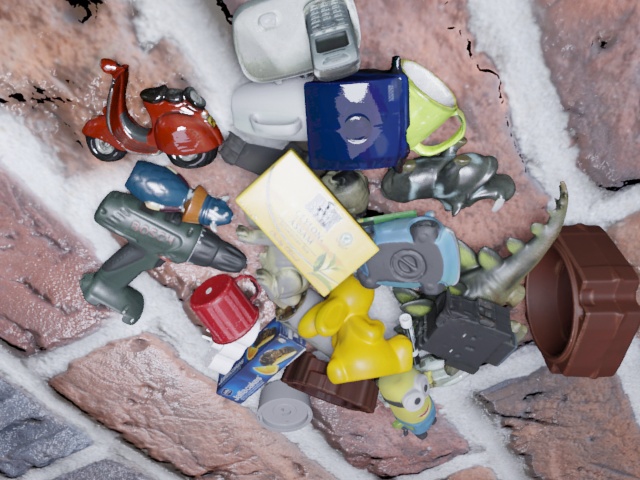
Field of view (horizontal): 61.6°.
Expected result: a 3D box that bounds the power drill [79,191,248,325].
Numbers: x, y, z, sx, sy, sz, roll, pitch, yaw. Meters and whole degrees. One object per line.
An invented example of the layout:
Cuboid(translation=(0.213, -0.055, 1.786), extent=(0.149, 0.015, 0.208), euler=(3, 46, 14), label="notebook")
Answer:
Cuboid(translation=(-0.257, 0.041, 0.830), extent=(0.232, 0.086, 0.207), euler=(34, 122, -23), label="power drill")

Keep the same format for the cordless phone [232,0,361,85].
Cuboid(translation=(-0.024, -0.207, 0.592), extent=(0.147, 0.184, 0.088), euler=(-13, 130, 6), label="cordless phone")

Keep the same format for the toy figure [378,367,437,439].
Cuboid(translation=(0.159, 0.291, 0.963), extent=(0.089, 0.082, 0.179), euler=(0, 139, 22), label="toy figure")

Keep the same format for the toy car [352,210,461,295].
Cuboid(translation=(0.126, 0.013, 0.785), extent=(0.162, 0.103, 0.109), euler=(-4, 114, 22), label="toy car")

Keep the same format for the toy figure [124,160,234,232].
Cuboid(translation=(-0.197, -0.061, 0.768), extent=(0.154, 0.058, 0.064), euler=(27, 97, -18), label="toy figure")

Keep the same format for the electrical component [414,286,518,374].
Cuboid(translation=(0.226, 0.142, 0.816), extent=(0.134, 0.058, 0.114), euler=(20, 134, -3), label="electrical component")

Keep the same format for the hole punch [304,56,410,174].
Cuboid(translation=(0.043, -0.141, 0.638), extent=(0.116, 0.092, 0.142), euler=(10, 118, 27), label="hole punch")

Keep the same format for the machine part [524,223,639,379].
Cuboid(translation=(0.389, 0.092, 0.825), extent=(0.087, 0.201, 0.201), euler=(0, 127, -1), label="machine part")

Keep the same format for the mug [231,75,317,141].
Cuboid(translation=(-0.059, -0.159, 0.680), extent=(0.107, 0.109, 0.080), euler=(2, 134, 9), label="mug")

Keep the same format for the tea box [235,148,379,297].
Cuboid(translation=(-0.016, -0.024, 0.692), extent=(0.098, 0.068, 0.169), euler=(-42, 99, 7), label="tea box")

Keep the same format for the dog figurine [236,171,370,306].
Cuboid(translation=(-0.002, -0.002, 0.781), extent=(0.191, 0.121, 0.172), euler=(-18, 122, 9), label="dog figurine")

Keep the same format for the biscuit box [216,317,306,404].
Cuboid(translation=(-0.109, 0.218, 0.979), extent=(0.059, 0.063, 0.202), euler=(33, 118, -23), label="biscuit box")

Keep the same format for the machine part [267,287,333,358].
Cuboid(translation=(0.007, 0.148, 0.924), extent=(0.079, 0.079, 0.243), euler=(-37, 120, 22), label="machine part")

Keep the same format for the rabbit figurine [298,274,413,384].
Cuboid(translation=(0.048, 0.137, 0.857), extent=(0.162, 0.173, 0.122), euler=(2, 167, -25), label="rabbit figurine")

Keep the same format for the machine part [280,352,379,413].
Cuboid(translation=(0.019, 0.259, 0.971), extent=(0.179, 0.056, 0.179), euler=(18, 158, 7), label="machine part")

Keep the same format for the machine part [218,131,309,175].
Cuboid(translation=(-0.073, -0.108, 0.729), extent=(0.084, 0.039, 0.138), euler=(-39, 148, 28), label="machine part")

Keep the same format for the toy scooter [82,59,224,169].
Cuboid(translation=(-0.217, -0.162, 0.685), extent=(0.184, 0.075, 0.135), euler=(3, 127, 0), label="toy scooter")

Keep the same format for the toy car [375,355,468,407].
Cuboid(translation=(0.196, 0.260, 1.030), extent=(0.202, 0.056, 0.073), euler=(-27, 124, 17), label="toy car")

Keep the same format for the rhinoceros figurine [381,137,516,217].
Cuboid(translation=(0.183, -0.083, 0.764), extent=(0.190, 0.073, 0.112), euler=(1, 125, -3), label="rhinoceros figurine")

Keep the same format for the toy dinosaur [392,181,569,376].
Cuboid(translation=(0.243, 0.093, 0.870), extent=(0.198, 0.105, 0.471), euler=(28, 124, -22), label="toy dinosaur")
